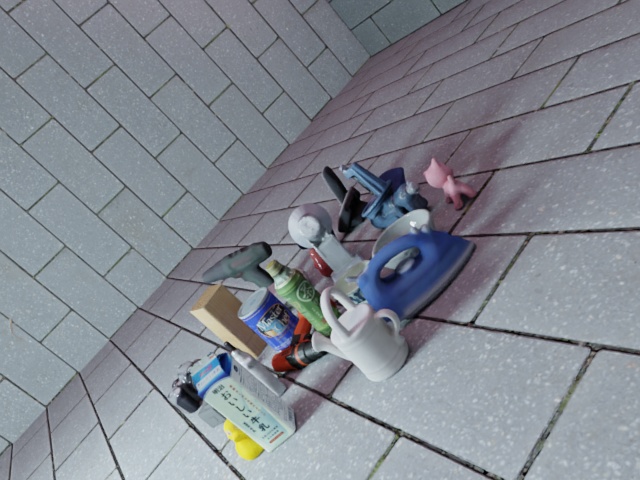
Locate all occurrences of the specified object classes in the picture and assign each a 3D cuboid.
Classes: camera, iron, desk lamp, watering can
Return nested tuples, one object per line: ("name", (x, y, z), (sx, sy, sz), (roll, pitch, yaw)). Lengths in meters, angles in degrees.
("camera", (-0.341, 0.391, 1.571), (0.136, 0.101, 0.143), (-19, 30, 51))
("iron", (0.180, 0.049, 1.163), (0.258, 0.142, 0.118), (-43, 18, 2))
("desk lamp", (0.014, 0.005, 1.494), (0.118, 0.214, 0.203), (-43, 18, 2))
("watering can", (0.061, 0.170, 1.062), (0.173, 0.194, 0.101), (-40, 19, 10))

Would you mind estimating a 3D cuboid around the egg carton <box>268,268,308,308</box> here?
("egg carton", (-0.095, 0.148, 1.639), (0.150, 0.069, 0.107), (-42, 18, 6))

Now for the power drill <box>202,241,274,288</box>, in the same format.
("power drill", (-0.212, 0.116, 1.733), (0.229, 0.209, 0.075), (-39, 19, 15))

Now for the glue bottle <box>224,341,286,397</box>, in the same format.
("glue bottle", (-0.153, 0.286, 1.291), (0.037, 0.173, 0.078), (-51, 20, -20))

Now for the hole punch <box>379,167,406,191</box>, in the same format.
("hole punch", (0.205, -0.139, 1.606), (0.108, 0.091, 0.101), (-20, 30, 50))

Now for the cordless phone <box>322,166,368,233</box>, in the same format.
("cordless phone", (0.055, -0.127, 1.746), (0.094, 0.185, 0.147), (-32, 22, 31))

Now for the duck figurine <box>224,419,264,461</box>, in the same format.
("duck figurine", (-0.164, 0.402, 1.200), (0.077, 0.086, 0.104), (-44, 18, -1))

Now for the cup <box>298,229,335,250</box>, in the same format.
("cup", (0.002, 0.007, 1.706), (0.117, 0.095, 0.091), (-41, 19, 9))

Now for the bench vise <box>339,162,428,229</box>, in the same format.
("bench vise", (0.163, -0.135, 1.479), (0.207, 0.220, 0.121), (-29, 23, 37))

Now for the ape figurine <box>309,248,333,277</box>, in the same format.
("ape figurine", (0.009, 0.054, 1.592), (0.077, 0.092, 0.076), (-29, 24, 38))

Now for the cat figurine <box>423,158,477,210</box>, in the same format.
("cat figurine", (0.301, -0.144, 1.372), (0.067, 0.118, 0.127), (-42, 18, 4))

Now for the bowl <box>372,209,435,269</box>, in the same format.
("bowl", (0.203, 0.011, 1.305), (0.167, 0.075, 0.167), (-38, 19, 16))
